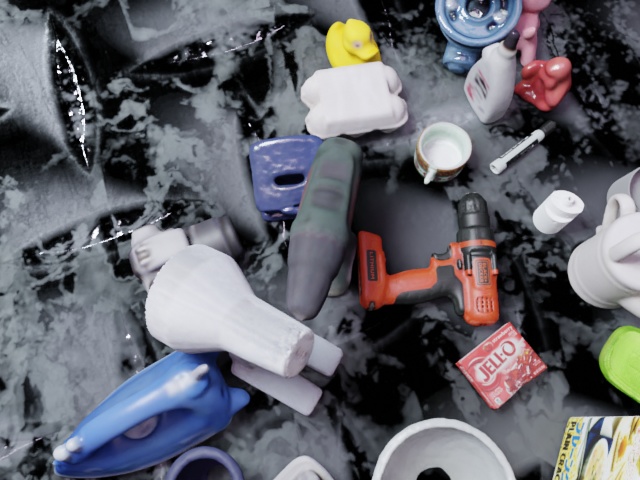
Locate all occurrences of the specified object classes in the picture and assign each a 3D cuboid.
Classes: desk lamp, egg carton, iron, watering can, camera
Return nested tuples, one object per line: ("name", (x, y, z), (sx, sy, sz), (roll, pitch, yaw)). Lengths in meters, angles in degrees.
("desk lamp", (-0.078, 0.108, 0.669), (0.203, 0.213, 0.118), (27, 75, 9))
("egg carton", (0.049, -0.200, 0.837), (0.150, 0.069, 0.107), (-10, 73, -2))
("iron", (-0.221, 0.213, 0.676), (0.258, 0.141, 0.118), (-30, 74, -8))
("watering can", (0.392, 0.025, 0.696), (0.101, 0.194, 0.172), (-28, 74, -7))
("camera", (-0.168, 0.031, 0.753), (0.137, 0.101, 0.143), (-22, 74, -6))

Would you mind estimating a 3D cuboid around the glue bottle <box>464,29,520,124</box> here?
("glue bottle", (0.243, -0.233, 0.789), (0.037, 0.173, 0.078), (-25, 74, -6))

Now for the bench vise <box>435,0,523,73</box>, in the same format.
("bench vise", (0.226, -0.376, 0.810), (0.121, 0.220, 0.207), (1, 73, 2))

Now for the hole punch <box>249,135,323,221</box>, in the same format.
("hole punch", (-0.038, -0.084, 0.791), (0.108, 0.091, 0.101), (-7, 73, -1))

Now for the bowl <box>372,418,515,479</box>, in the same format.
("bowl", (0.142, 0.298, 0.679), (0.167, 0.075, 0.167), (0, 73, 1))

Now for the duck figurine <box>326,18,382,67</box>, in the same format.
("duck figurine", (0.052, -0.296, 0.858), (0.077, 0.086, 0.104), (-36, 75, -9))

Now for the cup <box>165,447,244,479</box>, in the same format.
("cup", (-0.130, 0.303, 0.671), (0.091, 0.095, 0.118), (7, 73, 4))

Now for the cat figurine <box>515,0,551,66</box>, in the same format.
("cat figurine", (0.310, -0.345, 0.852), (0.067, 0.118, 0.128), (8, 73, 4))

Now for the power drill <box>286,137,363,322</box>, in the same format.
("power drill", (0.006, 0.003, 0.702), (0.075, 0.208, 0.230), (10, 73, 4))

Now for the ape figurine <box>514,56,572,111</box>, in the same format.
("ape figurine", (0.333, -0.233, 0.831), (0.076, 0.092, 0.078), (-5, 73, 0))

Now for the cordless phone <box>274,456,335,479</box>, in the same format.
("cordless phone", (-0.038, 0.315, 0.619), (0.094, 0.185, 0.148), (39, 77, 12))
